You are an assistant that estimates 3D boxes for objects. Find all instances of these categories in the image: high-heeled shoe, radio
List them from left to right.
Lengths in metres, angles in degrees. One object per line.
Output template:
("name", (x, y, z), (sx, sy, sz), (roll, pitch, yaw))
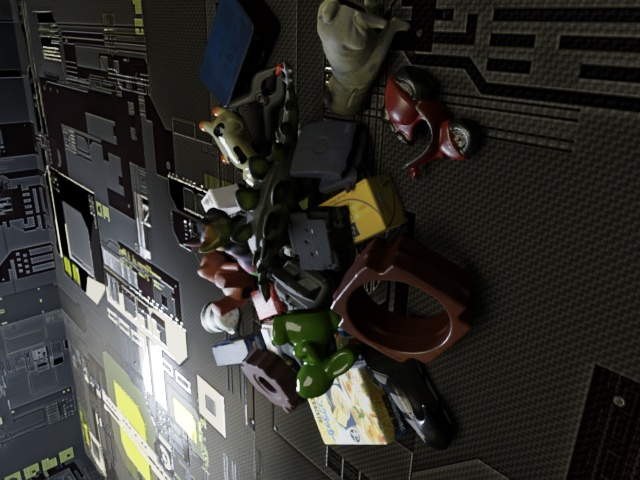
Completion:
("radio", (-0.176, -0.404, 1.150), (0.131, 0.073, 0.229), (54, 138, 20))
("high-heeled shoe", (0.164, 0.281, 1.025), (0.249, 0.086, 0.145), (53, 172, 49))

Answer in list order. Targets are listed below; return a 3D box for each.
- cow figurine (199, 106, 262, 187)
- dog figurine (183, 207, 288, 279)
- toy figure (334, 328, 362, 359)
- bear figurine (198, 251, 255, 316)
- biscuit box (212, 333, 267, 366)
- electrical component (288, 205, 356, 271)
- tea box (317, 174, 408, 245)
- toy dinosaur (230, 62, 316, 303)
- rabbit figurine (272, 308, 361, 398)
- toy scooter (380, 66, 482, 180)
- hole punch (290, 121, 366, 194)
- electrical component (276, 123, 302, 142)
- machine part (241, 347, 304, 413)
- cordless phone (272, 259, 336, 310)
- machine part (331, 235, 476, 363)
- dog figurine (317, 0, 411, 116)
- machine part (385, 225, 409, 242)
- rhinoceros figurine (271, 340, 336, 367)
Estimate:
("cow figurine", (-0.162, -0.191, 1.164), (0.127, 0.085, 0.194), (22, 151, 42))
("dog figurine", (-0.187, 0.014, 1.197), (0.109, 0.219, 0.191), (22, 118, 47))
("toy figure", (0.057, 0.182, 1.102), (0.064, 0.058, 0.154), (-110, 19, -66))
("bear figurine", (-0.263, 0.093, 1.387), (0.196, 0.132, 0.120), (30, 118, 32))
("biscuit box", (-0.222, 0.299, 1.463), (0.203, 0.059, 0.062), (-21, 88, 50))
("electrical component", (-0.002, -0.003, 0.995), (0.134, 0.058, 0.114), (-2, 102, 50))
("tea box", (0.069, -0.045, 0.994), (0.170, 0.068, 0.098), (-29, 81, 49))
("toy dinosaur", (-0.084, -0.094, 1.038), (0.105, 0.198, 0.470), (12, 105, 14))
("rabbit figurine", (-0.002, 0.220, 1.046), (0.159, 0.121, 0.170), (-5, 89, 12))
("toy scooter", (0.156, -0.173, 0.846), (0.184, 0.075, 0.135), (51, 137, 17))
("hole punch", (0.015, -0.154, 0.967), (0.116, 0.092, 0.142), (-11, 57, 53))
("electrical component", (-0.048, -0.199, 1.093), (0.102, 0.045, 0.078), (-18, 88, 51))
("machine part", (-0.115, 0.339, 1.307), (0.180, 0.056, 0.179), (32, 148, 23))
("cordless phone", (-0.034, 0.146, 1.191), (0.147, 0.089, 0.184), (31, 136, 39))
("machine part", (0.137, 0.100, 0.888), (0.201, 0.087, 0.201), (29, 136, -4))
("dog figurine", (0.036, -0.288, 0.873), (0.121, 0.172, 0.190), (55, 131, 37))
("machine part", (0.112, 0.027, 0.967), (0.039, 0.084, 0.139), (34, 152, -1))
("rhinoceros figurine", (-0.032, 0.231, 1.182), (0.190, 0.073, 0.112), (0, 124, 54))
